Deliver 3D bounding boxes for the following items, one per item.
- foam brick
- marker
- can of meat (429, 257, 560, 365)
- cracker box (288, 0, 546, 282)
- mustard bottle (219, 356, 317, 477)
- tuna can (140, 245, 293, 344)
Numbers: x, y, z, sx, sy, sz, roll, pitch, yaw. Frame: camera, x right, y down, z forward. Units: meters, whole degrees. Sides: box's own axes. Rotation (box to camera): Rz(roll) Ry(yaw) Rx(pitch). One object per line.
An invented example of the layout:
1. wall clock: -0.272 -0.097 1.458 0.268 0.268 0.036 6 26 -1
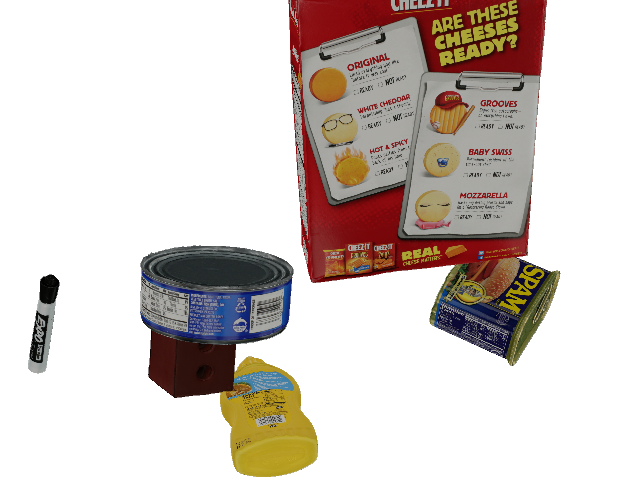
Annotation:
1. foam brick: -0.098 0.074 0.822 0.052 0.078 0.051 -3 12 -31
2. marker: -0.277 0.084 1.070 0.020 0.121 0.020 12 34 -9
3. can of meat: 0.158 0.053 0.967 0.084 0.057 0.102 24 43 20
4. cracker box: 0.064 -0.084 0.743 0.164 0.214 0.072 -7 31 -7
5. mustard bottle: -0.068 0.196 1.256 0.096 0.058 0.192 -9 29 -10
6. tuna can: -0.059 0.030 0.603 0.086 0.034 0.086 4 14 -1
